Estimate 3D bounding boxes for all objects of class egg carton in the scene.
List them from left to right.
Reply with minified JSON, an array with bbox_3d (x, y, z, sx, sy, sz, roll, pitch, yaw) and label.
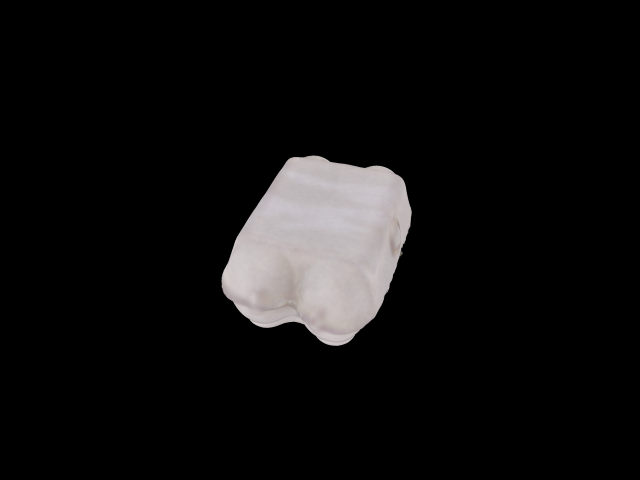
[{"bbox_3d":[0.004,0.001,0.400,0.107,0.069,0.150,11,43,13],"label":"egg carton"}]
